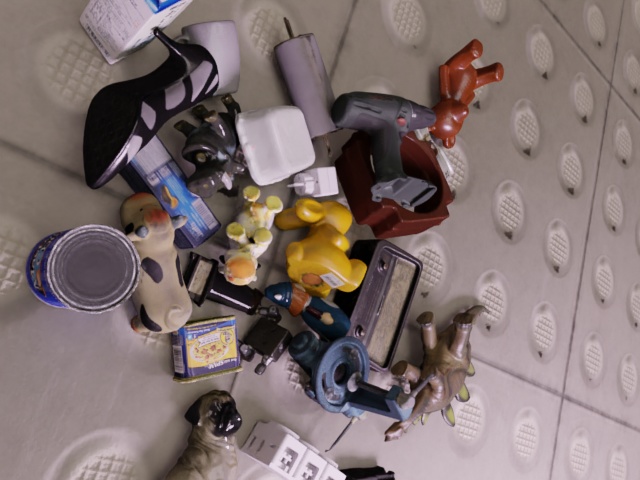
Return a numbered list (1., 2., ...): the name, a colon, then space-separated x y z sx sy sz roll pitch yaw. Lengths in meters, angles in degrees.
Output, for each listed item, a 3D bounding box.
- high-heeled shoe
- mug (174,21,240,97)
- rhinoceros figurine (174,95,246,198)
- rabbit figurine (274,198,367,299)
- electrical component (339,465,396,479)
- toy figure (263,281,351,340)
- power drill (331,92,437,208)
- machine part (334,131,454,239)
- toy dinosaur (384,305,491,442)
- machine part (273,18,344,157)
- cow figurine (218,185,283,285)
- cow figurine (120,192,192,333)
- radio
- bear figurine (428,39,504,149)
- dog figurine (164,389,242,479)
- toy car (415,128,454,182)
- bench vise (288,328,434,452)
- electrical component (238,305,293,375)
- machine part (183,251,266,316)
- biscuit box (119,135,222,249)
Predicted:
1. high-heeled shoe: -0.219 -0.163 0.723 0.248 0.086 0.145 -66 157 -8
2. mug: -0.169 -0.272 0.820 0.109 0.081 0.107 -27 113 -41
3. rhinoceros figurine: -0.157 -0.136 0.791 0.190 0.073 0.112 -82 153 -51
4. rabbit figurine: -0.002 -0.003 0.929 0.162 0.122 0.173 37 52 -20
5. electrical component: 0.073 0.477 0.971 0.134 0.058 0.115 10 79 -37
6. toy figure: -0.022 0.112 0.894 0.154 0.064 0.058 34 49 -12
7. power drill: 0.136 -0.163 0.924 0.232 0.086 0.207 6 67 -32
8. machine part: 0.138 -0.108 1.004 0.201 0.087 0.201 -8 70 -38
9. toy dinosaur: 0.254 0.238 1.082 0.471 0.105 0.198 -41 129 -39
10. machine part: -0.019 -0.263 0.936 0.079 0.079 0.243 -28 104 -35
11. cow figurine: -0.115 0.007 0.823 0.068 0.098 0.167 21 53 -7
12. cow figurine: -0.226 0.032 0.727 0.085 0.127 0.194 -19 101 -40
13. radio: 0.098 0.117 1.001 0.131 0.073 0.229 33 68 -31
14. bear figurine: 0.299 -0.306 1.152 0.120 0.132 0.196 33 62 -28
15. dog figurine: -0.188 0.325 0.769 0.172 0.121 0.190 -6 77 -41
16. toy car: 0.209 -0.192 1.118 0.201 0.056 0.073 51 60 -23
17. bench vise: 0.057 0.239 0.852 0.129 0.241 0.223 -42 119 -33
18. electrical component: -0.092 0.155 0.861 0.102 0.078 0.045 -47 140 -23
19. machine part: -0.152 0.076 0.838 0.138 0.039 0.084 27 63 -31
20. biscuit box: -0.229 -0.079 0.772 0.059 0.063 0.202 -45 114 -31
